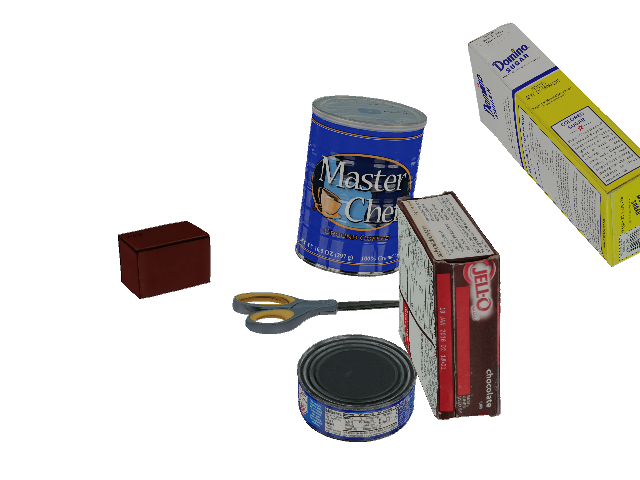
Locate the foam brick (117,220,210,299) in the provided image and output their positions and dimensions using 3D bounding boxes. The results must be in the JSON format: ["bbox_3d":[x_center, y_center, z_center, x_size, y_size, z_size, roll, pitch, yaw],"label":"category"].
[{"bbox_3d":[-0.153,0.018,1.049,0.078,0.051,0.053,-13,23,-28],"label":"foam brick"}]

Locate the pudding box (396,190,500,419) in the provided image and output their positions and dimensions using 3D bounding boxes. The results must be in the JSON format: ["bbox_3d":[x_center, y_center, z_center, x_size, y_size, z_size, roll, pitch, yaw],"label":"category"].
[{"bbox_3d":[0.069,0.032,0.582,0.039,0.090,0.113,-5,20,-6],"label":"pudding box"}]

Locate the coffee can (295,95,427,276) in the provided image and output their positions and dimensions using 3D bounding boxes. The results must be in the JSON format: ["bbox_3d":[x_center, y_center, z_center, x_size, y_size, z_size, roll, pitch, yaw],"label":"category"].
[{"bbox_3d":[0.035,-0.051,0.966,0.103,0.140,0.103,6,20,-2],"label":"coffee can"}]

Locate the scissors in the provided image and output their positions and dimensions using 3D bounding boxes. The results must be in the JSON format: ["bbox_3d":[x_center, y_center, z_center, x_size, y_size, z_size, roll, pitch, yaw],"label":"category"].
[{"bbox_3d":[0.001,0.082,1.186,0.202,0.016,0.096,4,22,2],"label":"scissors"}]

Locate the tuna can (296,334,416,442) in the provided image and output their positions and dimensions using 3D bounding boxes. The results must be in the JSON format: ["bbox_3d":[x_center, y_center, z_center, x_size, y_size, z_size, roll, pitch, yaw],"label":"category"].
[{"bbox_3d":[0.026,0.106,0.769,0.086,0.034,0.086,0,31,0],"label":"tuna can"}]

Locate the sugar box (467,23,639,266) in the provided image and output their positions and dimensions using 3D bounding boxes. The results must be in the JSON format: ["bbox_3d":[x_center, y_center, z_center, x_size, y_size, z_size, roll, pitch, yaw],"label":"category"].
[{"bbox_3d":[0.173,-0.072,0.770,0.048,0.176,0.093,-27,-37,-4],"label":"sugar box"}]
